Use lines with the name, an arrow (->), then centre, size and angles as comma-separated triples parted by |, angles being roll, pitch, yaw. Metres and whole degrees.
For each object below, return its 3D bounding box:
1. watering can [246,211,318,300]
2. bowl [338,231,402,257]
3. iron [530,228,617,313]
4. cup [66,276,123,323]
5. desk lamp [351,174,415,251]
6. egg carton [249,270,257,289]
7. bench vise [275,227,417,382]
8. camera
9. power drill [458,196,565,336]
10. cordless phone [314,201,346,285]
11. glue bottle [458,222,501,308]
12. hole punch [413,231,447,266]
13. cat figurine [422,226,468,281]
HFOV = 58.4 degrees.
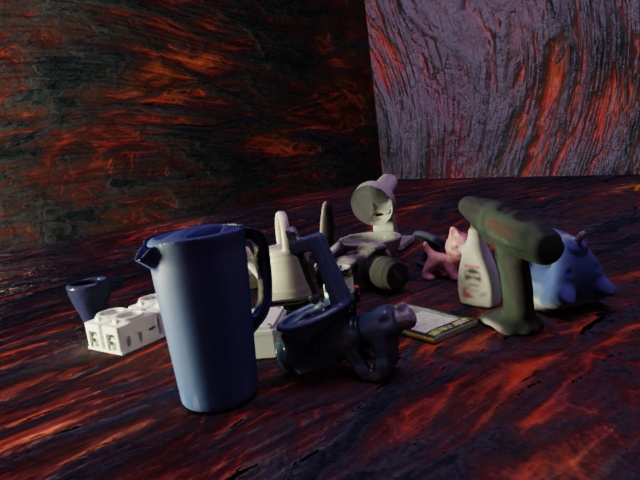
watering can -> -0.082, 0.035, 1.237 | 0.173, 0.194, 0.100 | -13, 12, -31
bowl -> 0.130, 0.028, 1.473 | 0.167, 0.075, 0.167 | -7, 10, 1
iron -> 0.406, 0.038, 1.039 | 0.119, 0.141, 0.258 | -9, 10, -13
cup -> -0.486, 0.132, 1.256 | 0.118, 0.095, 0.091 | -13, 12, -31
desk lamp -> 0.178, -0.074, 1.612 | 0.117, 0.213, 0.204 | -2, 12, 27
egg carton -> -0.224, 0.088, 1.394 | 0.149, 0.069, 0.107 | 2, 14, 41
bench vise -> 0.028, 0.084, 0.820 | 0.207, 0.220, 0.121 | -6, 10, 4
camera -> 0.114, 0.061, 1.228 | 0.143, 0.101, 0.136 | -12, 11, -25
power drill -> 0.299, 0.037, 0.926 | 0.076, 0.208, 0.229 | -10, 11, -18
cordless phone -> 0.013, 0.005, 1.367 | 0.094, 0.185, 0.147 | -6, 10, 3
glue bottle -> 0.287, 0.035, 1.048 | 0.077, 0.173, 0.037 | 4, 15, 45
hole punch -> 0.286, 0.017, 1.385 | 0.101, 0.091, 0.108 | -11, 11, -19
cat figurine -> 0.286, 0.026, 1.255 | 0.127, 0.118, 0.067 | -2, 12, 28
